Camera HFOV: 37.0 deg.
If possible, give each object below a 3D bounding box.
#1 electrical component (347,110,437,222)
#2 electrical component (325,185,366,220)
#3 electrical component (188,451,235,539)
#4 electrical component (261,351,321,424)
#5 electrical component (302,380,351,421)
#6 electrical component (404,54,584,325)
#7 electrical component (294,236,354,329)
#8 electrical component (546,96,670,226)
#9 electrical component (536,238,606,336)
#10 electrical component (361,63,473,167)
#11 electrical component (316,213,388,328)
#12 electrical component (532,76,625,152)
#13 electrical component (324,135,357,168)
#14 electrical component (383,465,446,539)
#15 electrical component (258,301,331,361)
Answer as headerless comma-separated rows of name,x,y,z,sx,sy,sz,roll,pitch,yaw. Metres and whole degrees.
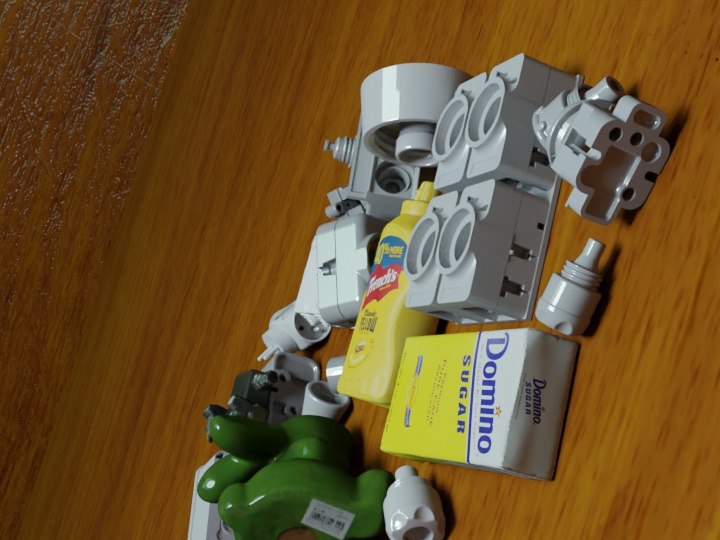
electrical component,0.035,-0.109,0.998,0.063,0.079,0.121,100,179,-67
electrical component,0.007,-0.071,1.053,0.055,0.066,0.048,-22,90,49
electrical component,-0.131,0.253,1.103,0.057,0.078,0.113,-47,32,43
electrical component,-0.078,0.140,1.095,0.059,0.054,0.095,-48,31,47
electrical component,-0.040,0.143,1.015,0.044,0.044,0.065,-114,42,-61
electrical component,0.095,-0.057,0.808,0.105,0.060,0.186,-12,62,67
electrical component,-0.022,0.009,1.068,0.100,0.048,0.099,-2,71,68
electrical component,0.153,-0.075,0.681,0.078,0.058,0.057,-66,24,17
electrical component,0.138,0.009,0.681,0.061,0.035,0.035,-66,21,9
electrical component,0.052,-0.123,0.913,0.108,0.108,0.060,150,128,-61
electrical component,0.000,0.000,0.979,0.059,0.054,0.095,-15,70,37
electrical component,0.152,-0.105,0.729,0.062,0.048,0.048,-44,34,40
electrical component,0.003,-0.116,1.076,0.040,0.078,0.040,-167,90,-84
electrical component,0.038,0.171,0.788,0.043,0.043,0.062,-60,22,29
electrical component,-0.076,0.069,1.134,0.079,0.043,0.077,-42,9,-23
